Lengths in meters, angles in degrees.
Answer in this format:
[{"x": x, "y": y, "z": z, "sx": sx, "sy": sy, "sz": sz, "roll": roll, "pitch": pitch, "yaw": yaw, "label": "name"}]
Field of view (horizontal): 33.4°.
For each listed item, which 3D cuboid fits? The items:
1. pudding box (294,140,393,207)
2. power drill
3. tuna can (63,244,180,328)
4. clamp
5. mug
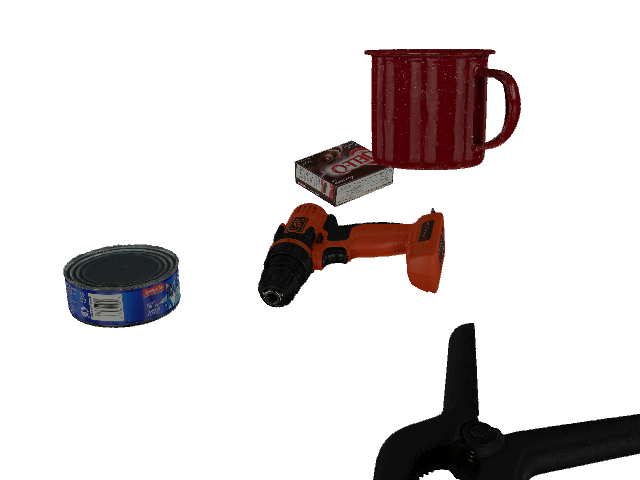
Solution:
[{"x": 0.034, "y": -0.095, "z": 1.498, "sx": 0.113, "sy": 0.039, "sz": 0.090, "roll": -25, "pitch": 40, "yaw": -33, "label": "pudding box"}, {"x": 0.036, "y": 0.016, "z": 1.150, "sx": 0.188, "sy": 0.057, "sz": 0.184, "roll": 3, "pitch": 31, "yaw": 13, "label": "power drill"}, {"x": -0.149, "y": 0.034, "z": 0.805, "sx": 0.086, "sy": 0.034, "sz": 0.086, "roll": -2, "pitch": 21, "yaw": 0, "label": "tuna can"}, {"x": 0.096, "y": 0.129, "z": 0.686, "sx": 0.209, "sy": 0.036, "sz": 0.165, "roll": -26, "pitch": 39, "yaw": -32, "label": "clamp"}, {"x": 0.087, "y": -0.094, "z": 0.757, "sx": 0.117, "sy": 0.081, "sz": 0.093, "roll": 7, "pitch": 13, "yaw": 33, "label": "mug"}]
